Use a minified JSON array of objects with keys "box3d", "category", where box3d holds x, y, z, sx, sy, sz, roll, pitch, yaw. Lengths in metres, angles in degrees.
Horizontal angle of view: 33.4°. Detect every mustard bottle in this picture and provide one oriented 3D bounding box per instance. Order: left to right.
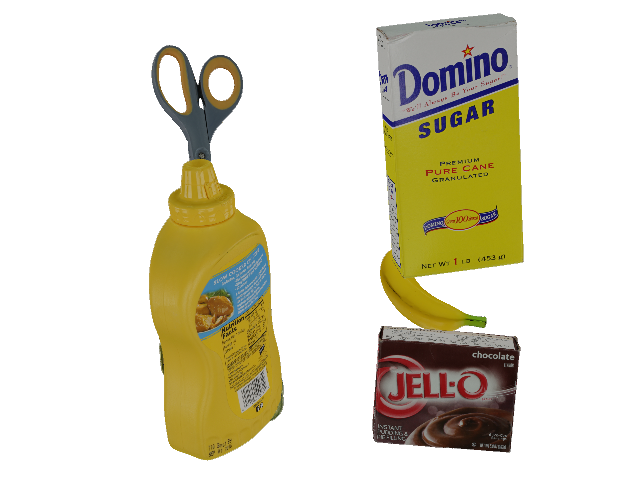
[{"box3d":[-0.069,0.039,0.688,0.058,0.192,0.096,14,31,31],"category":"mustard bottle"}]

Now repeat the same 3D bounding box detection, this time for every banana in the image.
[{"box3d":[0.107,0.057,1.203,0.069,0.037,0.198,3,24,-27],"category":"banana"}]

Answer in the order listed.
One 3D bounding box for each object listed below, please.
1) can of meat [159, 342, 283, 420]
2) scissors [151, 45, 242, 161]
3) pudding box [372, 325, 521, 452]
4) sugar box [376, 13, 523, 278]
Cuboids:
[{"box3d":[-0.086,0.118,0.931,0.102,0.057,0.084,-5,27,-11],"category":"can of meat"},{"box3d":[-0.097,-0.089,0.994,0.096,0.202,0.016,-19,-2,-26],"category":"scissors"},{"box3d":[0.100,0.119,0.859,0.113,0.090,0.039,3,18,3],"category":"pudding box"},{"box3d":[0.093,-0.066,0.757,0.093,0.176,0.048,-8,21,-6],"category":"sugar box"}]
